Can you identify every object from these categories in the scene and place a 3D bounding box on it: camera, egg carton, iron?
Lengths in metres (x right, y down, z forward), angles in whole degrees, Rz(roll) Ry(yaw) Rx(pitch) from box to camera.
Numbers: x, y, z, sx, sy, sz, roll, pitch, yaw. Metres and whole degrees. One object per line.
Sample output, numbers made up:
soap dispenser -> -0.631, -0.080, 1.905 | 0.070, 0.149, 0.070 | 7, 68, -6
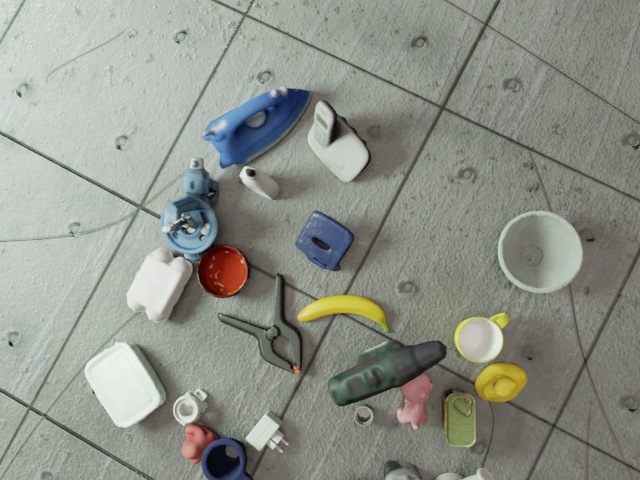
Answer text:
camera -> 0.120, 0.513, 1.131 | 0.136, 0.101, 0.143 | 15, 85, 6
egg carton -> -0.343, 0.096, 1.228 | 0.107, 0.069, 0.150 | 26, 86, 7
iron -> -0.133, -0.266, 1.214 | 0.258, 0.141, 0.118 | -34, 82, 0

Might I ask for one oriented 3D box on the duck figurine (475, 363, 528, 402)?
duck figurine -> 0.367, 0.289, 1.143 | 0.104, 0.086, 0.077 | -21, 82, 2

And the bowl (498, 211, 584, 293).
bowl -> 0.441, 0.027, 1.171 | 0.167, 0.075, 0.167 | 0, 84, 5

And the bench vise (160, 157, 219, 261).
bench vise -> -0.279, -0.067, 1.164 | 0.121, 0.220, 0.207 | -13, 83, 3

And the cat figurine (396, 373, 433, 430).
cat figurine -> 0.189, 0.313, 1.138 | 0.067, 0.118, 0.128 | 2, 84, 5

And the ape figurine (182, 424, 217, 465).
ape figurine -> -0.254, 0.423, 1.174 | 0.076, 0.092, 0.078 | 9, 85, 6

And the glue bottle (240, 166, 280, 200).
glue bottle -> -0.131, -0.125, 1.183 | 0.078, 0.173, 0.037 | 25, 86, 7

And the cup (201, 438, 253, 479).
cup -> -0.174, 0.450, 1.163 | 0.117, 0.095, 0.092 | 37, 88, 7

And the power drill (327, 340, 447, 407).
power drill -> 0.127, 0.245, 1.105 | 0.229, 0.208, 0.075 | -26, 82, 2

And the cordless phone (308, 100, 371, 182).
cordless phone -> 0.038, -0.205, 1.172 | 0.094, 0.185, 0.147 | -44, 82, -1

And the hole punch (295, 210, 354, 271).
hole punch -> 0.011, 0.004, 1.199 | 0.108, 0.091, 0.101 | 33, 87, 7

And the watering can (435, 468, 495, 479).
watering can -> 0.262, 0.507, 1.073 | 0.101, 0.194, 0.173 | 12, 85, 6
